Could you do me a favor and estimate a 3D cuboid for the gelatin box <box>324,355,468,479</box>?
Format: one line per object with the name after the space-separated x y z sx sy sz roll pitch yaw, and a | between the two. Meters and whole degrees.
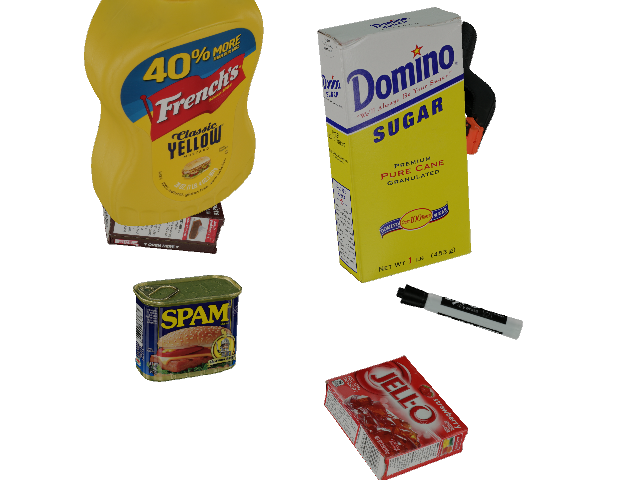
0.055 0.131 0.802 0.073 0.030 0.089 -14 41 -26 | gelatin box

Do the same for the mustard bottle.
-0.077 -0.092 0.570 0.096 0.058 0.192 -22 -32 -23 | mustard bottle

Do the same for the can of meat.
-0.130 0.085 1.036 0.101 0.084 0.058 -5 20 -27 | can of meat

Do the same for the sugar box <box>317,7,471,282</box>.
0.054 -0.066 0.746 0.093 0.176 0.048 -15 28 -19 | sugar box

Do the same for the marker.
0.131 0.067 1.012 0.121 0.020 0.020 18 1 4 | marker

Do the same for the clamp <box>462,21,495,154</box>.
0.094 -0.140 0.940 0.120 0.039 0.171 -5 43 -4 | clamp

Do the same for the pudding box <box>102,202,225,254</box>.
-0.130 -0.036 0.863 0.090 0.039 0.113 5 33 -16 | pudding box
